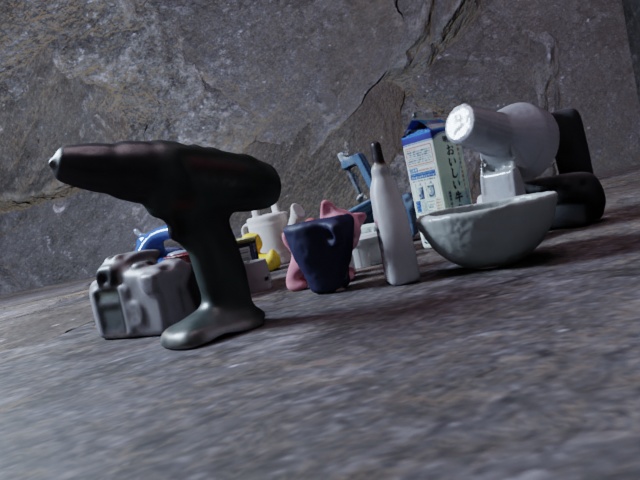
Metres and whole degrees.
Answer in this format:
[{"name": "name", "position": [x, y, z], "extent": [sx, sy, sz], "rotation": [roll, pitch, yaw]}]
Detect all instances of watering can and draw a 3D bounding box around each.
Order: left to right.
[{"name": "watering can", "position": [-0.111, -0.040, 1.328], "extent": [0.172, 0.194, 0.101], "rotation": [-11, 3, 11]}]

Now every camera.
[{"name": "camera", "position": [-0.199, 0.058, 0.726], "extent": [0.142, 0.101, 0.137], "rotation": [-9, 4, 34]}]

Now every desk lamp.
[{"name": "desk lamp", "position": [0.268, -0.101, 0.860], "extent": [0.204, 0.213, 0.117], "rotation": [-14, 4, -37]}]

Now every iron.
[{"name": "iron", "position": [-0.266, 0.030, 1.117], "extent": [0.257, 0.141, 0.119], "rotation": [-10, 4, 28]}]

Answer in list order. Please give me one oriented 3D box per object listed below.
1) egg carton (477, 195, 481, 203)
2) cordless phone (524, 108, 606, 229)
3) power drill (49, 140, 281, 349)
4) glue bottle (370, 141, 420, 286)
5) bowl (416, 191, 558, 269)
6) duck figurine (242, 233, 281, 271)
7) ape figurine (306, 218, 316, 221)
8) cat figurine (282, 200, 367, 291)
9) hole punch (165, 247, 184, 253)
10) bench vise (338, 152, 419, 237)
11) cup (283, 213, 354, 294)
[{"name": "egg carton", "position": [0.401, -0.073, 1.214], "extent": [0.107, 0.069, 0.151], "rotation": [-8, 4, 45]}, {"name": "cordless phone", "position": [0.372, -0.111, 0.932], "extent": [0.147, 0.185, 0.094], "rotation": [-9, 4, 35]}, {"name": "power drill", "position": [-0.134, -0.002, 0.583], "extent": [0.230, 0.208, 0.075], "rotation": [-14, 4, -39]}, {"name": "glue bottle", "position": [0.083, -0.034, 0.696], "extent": [0.037, 0.173, 0.078], "rotation": [-12, 3, -4]}, {"name": "bowl", "position": [0.203, -0.007, 0.687], "extent": [0.167, 0.075, 0.167], "rotation": [-11, 3, 1]}, {"name": "duck figurine", "position": [-0.135, 0.027, 1.205], "extent": [0.104, 0.086, 0.078], "rotation": [-9, 4, 31]}, {"name": "ape figurine", "position": [-0.012, -0.002, 1.217], "extent": [0.076, 0.092, 0.078], "rotation": [-9, 4, 39]}, {"name": "cat figurine", "position": [0.007, 0.003, 0.815], "extent": [0.127, 0.118, 0.067], "rotation": [-11, 3, 8]}, {"name": "hole punch", "position": [-0.334, 0.061, 1.255], "extent": [0.108, 0.091, 0.101], "rotation": [-11, 3, 1]}, {"name": "bench vise", "position": [0.123, -0.096, 1.257], "extent": [0.207, 0.220, 0.121], "rotation": [-11, 3, -1]}, {"name": "cup", "position": [0.010, 0.019, 0.722], "extent": [0.092, 0.095, 0.117], "rotation": [-12, 3, -18]}]
